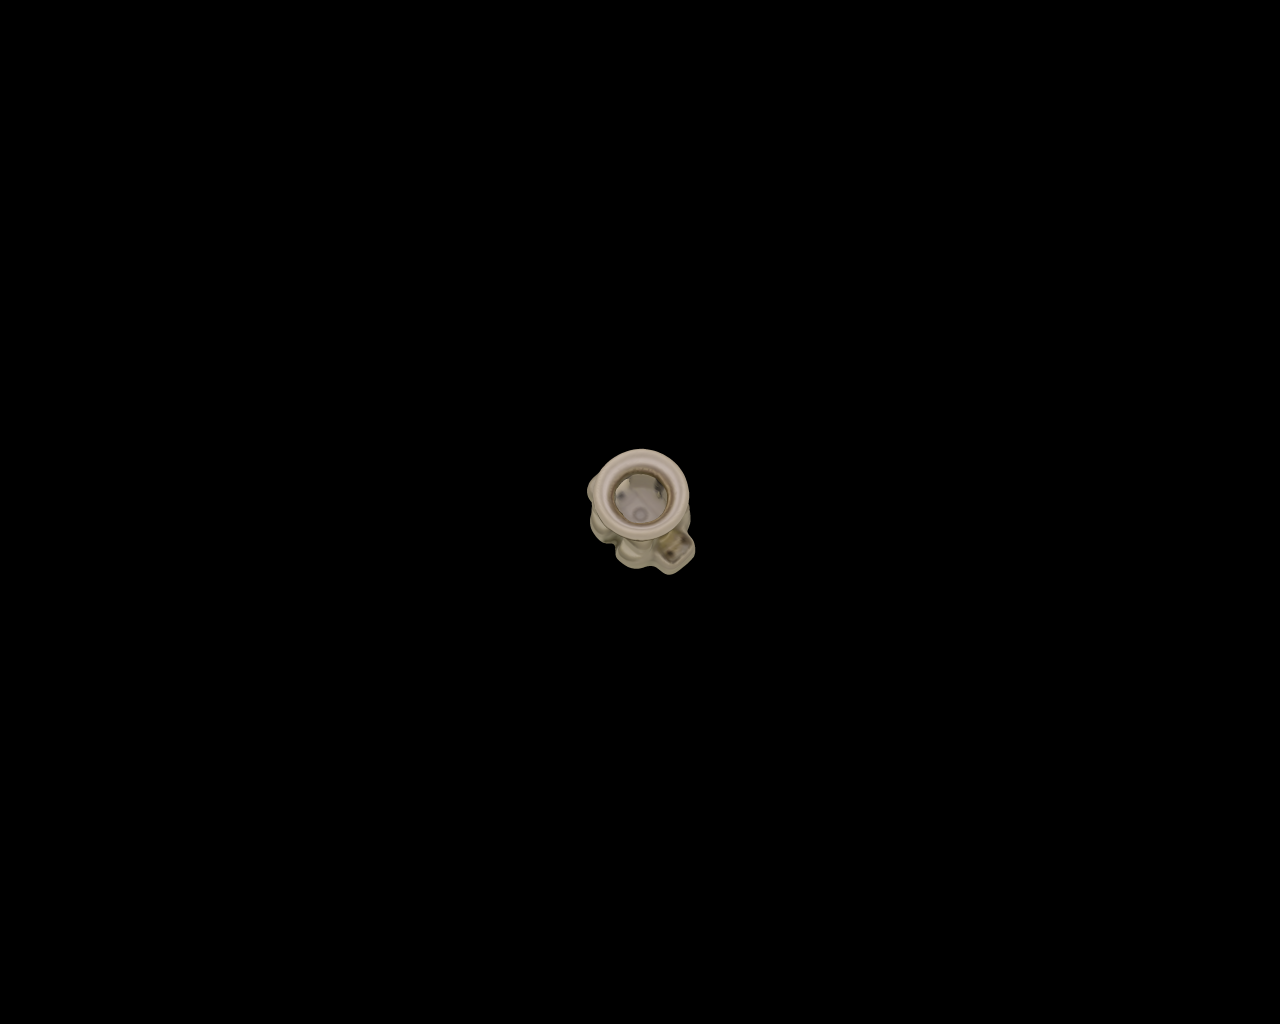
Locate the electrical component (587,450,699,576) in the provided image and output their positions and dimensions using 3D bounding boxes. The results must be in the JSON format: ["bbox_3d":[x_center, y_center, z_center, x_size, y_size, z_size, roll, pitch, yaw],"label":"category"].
[{"bbox_3d":[0.001,-0.003,0.650,0.058,0.078,0.057,-41,-15,-14],"label":"electrical component"}]
